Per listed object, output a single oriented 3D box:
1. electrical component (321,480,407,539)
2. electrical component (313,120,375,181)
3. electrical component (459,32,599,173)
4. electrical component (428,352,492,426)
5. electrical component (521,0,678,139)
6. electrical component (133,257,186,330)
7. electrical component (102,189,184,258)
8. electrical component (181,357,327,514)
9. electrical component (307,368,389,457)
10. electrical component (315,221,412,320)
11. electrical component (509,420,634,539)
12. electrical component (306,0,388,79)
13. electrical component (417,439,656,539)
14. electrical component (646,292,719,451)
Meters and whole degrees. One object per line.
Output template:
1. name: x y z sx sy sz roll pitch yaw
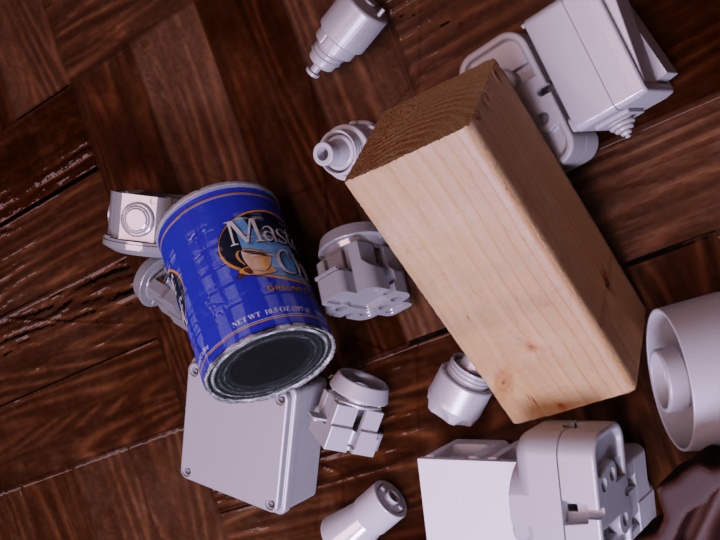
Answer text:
1. electrical component: 0.006 0.197 0.853 0.065 0.044 0.044 -45 73 24
2. electrical component: -0.011 -0.088 0.808 0.048 0.062 0.048 5 100 32
3. electrical component: 0.116 -0.109 0.724 0.054 0.059 0.095 -29 81 32
4. electrical component: 0.078 0.080 0.787 0.043 0.043 0.062 35 113 24
5. electrical component: 0.160 -0.132 0.692 0.061 0.062 0.096 -29 81 32
6. electrical component: -0.161 0.017 0.924 0.055 0.066 0.048 29 67 27
7. electrical component: -0.176 -0.040 0.912 0.080 0.080 0.051 10 98 31
8. electrical component: -0.089 0.131 0.894 0.109 0.056 0.108 14 104 31
9. electrical component: -0.006 0.110 0.840 0.048 0.066 0.055 40 112 62
10. electrical component: 0.000 0.000 0.810 0.058 0.078 0.057 -31 62 36
11. electrical component: 0.133 0.145 0.679 0.059 0.054 0.095 -4 95 33
12. electrical component: -0.013 -0.176 0.809 0.078 0.040 0.040 -46 72 29
13. electrical component: 0.125 0.170 0.759 0.150 0.062 0.089 -4 94 33
14. electrical component: 0.217 0.064 0.666 0.064 0.099 0.099 -9 93 0
